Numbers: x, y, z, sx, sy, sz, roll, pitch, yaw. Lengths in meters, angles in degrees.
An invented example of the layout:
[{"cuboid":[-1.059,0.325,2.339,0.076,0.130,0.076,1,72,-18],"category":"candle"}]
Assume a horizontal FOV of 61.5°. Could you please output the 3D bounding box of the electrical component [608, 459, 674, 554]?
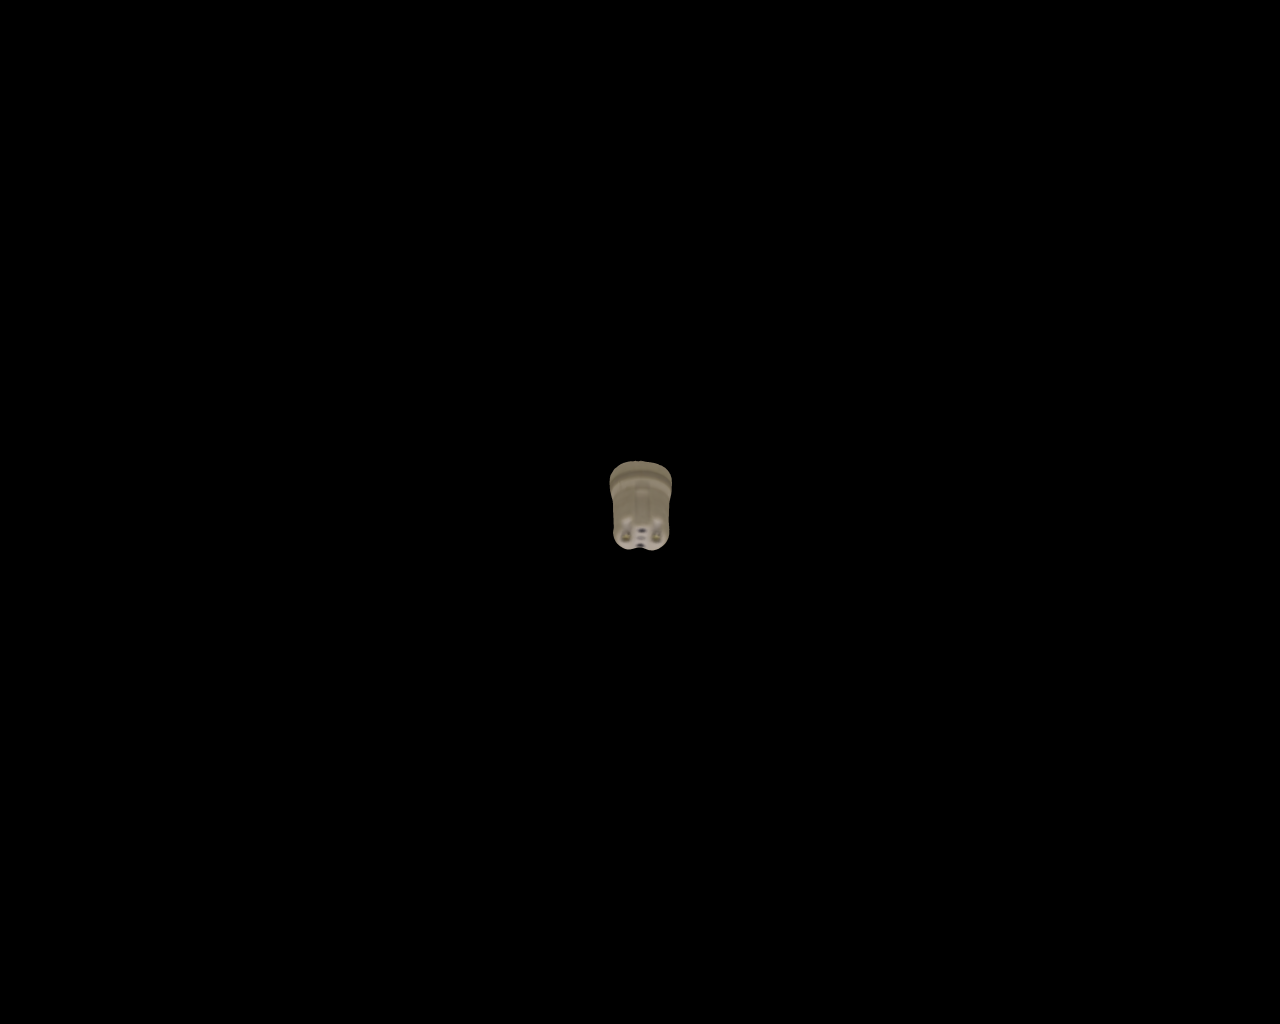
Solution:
[{"cuboid":[0.001,-0.003,0.650,0.040,0.046,0.040,0,-31,0],"category":"electrical component"}]
